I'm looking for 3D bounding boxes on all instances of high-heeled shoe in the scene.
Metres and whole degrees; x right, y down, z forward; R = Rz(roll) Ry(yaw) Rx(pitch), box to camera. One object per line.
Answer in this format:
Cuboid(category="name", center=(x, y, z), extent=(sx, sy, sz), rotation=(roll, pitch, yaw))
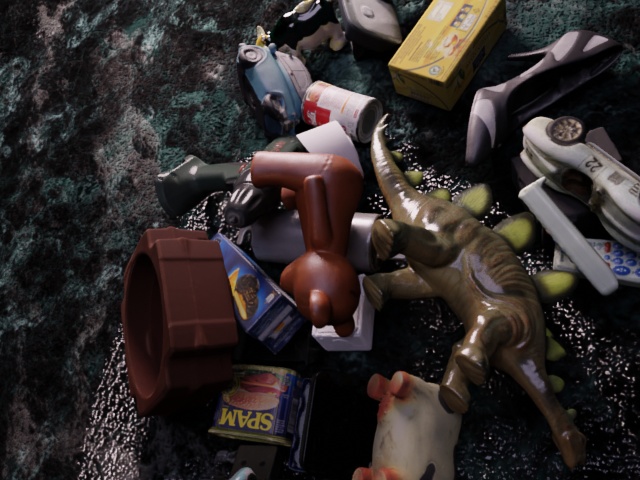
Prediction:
Cuboid(category="high-heeled shoe", center=(0.282, -0.174, 0.678), extent=(0.145, 0.086, 0.249), rotation=(12, 61, 31))

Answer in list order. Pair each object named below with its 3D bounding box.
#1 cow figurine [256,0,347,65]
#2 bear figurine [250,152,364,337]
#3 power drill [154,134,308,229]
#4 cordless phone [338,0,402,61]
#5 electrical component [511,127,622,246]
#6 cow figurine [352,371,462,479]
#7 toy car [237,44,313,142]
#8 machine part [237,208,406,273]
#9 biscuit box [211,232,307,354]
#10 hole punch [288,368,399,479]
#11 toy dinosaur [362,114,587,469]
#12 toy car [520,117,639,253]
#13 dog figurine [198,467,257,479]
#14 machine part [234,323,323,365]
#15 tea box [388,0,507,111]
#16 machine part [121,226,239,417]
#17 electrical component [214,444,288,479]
Cuboid(category="cow figurine", center=(-0.047, -0.331, 0.876), extent=(0.167, 0.098, 0.068), rotation=(-24, 66, 8))
Cuboid(category="bear figurine", center=(-0.011, 0.006, 0.609), extent=(0.132, 0.120, 0.195), rotation=(2, 78, 26))
Cuboid(category="power drill", center=(-0.130, -0.079, 0.750), extent=(0.207, 0.085, 0.232), rotation=(-9, 27, 33))
Cuboid(category="cordless phone", center=(0.123, -0.372, 0.842), extent=(0.184, 0.088, 0.146), rotation=(-14, 61, 9))
Cuboid(category="electrical component", center=(0.298, -0.072, 0.646), extent=(0.115, 0.058, 0.134), rotation=(-20, 61, 9))
Cuboid(category="cow figurine", center=(0.102, 0.240, 0.534), extent=(0.127, 0.085, 0.195), rotation=(19, 62, -16))
Cuboid(category="toy car", center=(-0.062, -0.236, 0.836), extent=(0.103, 0.109, 0.162), rotation=(-25, 67, -14))
Cuboid(category="machine part", center=(-0.001, -0.002, 0.713), extent=(0.243, 0.079, 0.079), rotation=(5, 68, 24))
Cuboid(category="biscuit box", center=(-0.097, 0.060, 0.691), extent=(0.063, 0.059, 0.203), rotation=(-48, 38, -5))
Cuboid(category="hole punch", center=(0.026, 0.211, 0.603), extent=(0.116, 0.092, 0.142), rotation=(16, 63, -13))
Cuboid(category="toy dinosaur", center=(0.147, 0.018, 0.598), extent=(0.198, 0.105, 0.472), rotation=(-15, 60, -27))
Cuboid(category="toy car", center=(0.294, -0.057, 0.564), extent=(0.056, 0.073, 0.202), rotation=(-37, 59, -2))
Cuboid(category="dog figurine", center=(-0.172, 0.316, 0.547), extent=(0.219, 0.191, 0.108), rotation=(-23, 74, 23))
Cuboid(category="machine part", center=(-0.062, 0.129, 0.696), extent=(0.139, 0.039, 0.084), rotation=(6, 63, 25))
Cuboid(category="tea box", center=(0.188, -0.283, 0.781), extent=(0.098, 0.068, 0.169), rotation=(31, 80, 30))
Cuboid(category="machine part", center=(-0.179, 0.101, 0.664), extent=(0.201, 0.087, 0.201), rotation=(-46, 52, 48))
Cuboid(category="electrical component", center=(-0.078, 0.284, 0.626), extent=(0.102, 0.045, 0.078), rotation=(-10, 35, 13))
